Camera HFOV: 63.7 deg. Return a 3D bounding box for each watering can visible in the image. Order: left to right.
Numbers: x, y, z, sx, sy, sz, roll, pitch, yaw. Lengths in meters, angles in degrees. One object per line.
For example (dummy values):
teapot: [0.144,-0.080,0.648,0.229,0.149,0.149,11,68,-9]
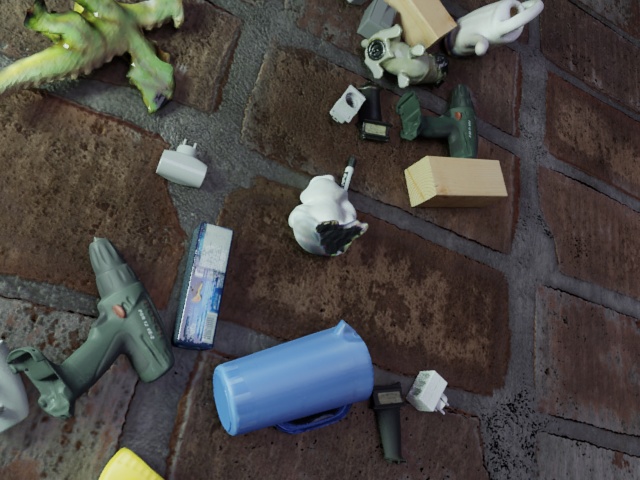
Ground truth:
watering can: [0.398,-0.506,1.257,0.353,0.102,0.224,-40,-157,-31]

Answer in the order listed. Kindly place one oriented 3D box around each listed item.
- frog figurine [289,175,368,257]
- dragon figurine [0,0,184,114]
frog figurine: [0.003,-0.050,0.986,0.138,0.120,0.163,-12,-136,-20]
dragon figurine: [-0.355,-0.314,0.875,0.240,0.418,0.121,32,153,-24]
